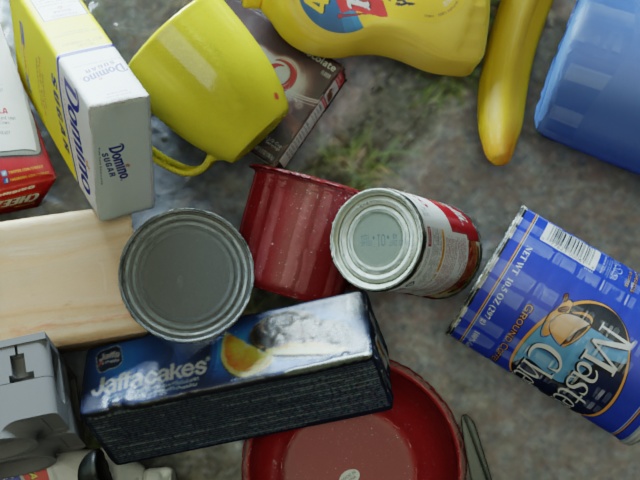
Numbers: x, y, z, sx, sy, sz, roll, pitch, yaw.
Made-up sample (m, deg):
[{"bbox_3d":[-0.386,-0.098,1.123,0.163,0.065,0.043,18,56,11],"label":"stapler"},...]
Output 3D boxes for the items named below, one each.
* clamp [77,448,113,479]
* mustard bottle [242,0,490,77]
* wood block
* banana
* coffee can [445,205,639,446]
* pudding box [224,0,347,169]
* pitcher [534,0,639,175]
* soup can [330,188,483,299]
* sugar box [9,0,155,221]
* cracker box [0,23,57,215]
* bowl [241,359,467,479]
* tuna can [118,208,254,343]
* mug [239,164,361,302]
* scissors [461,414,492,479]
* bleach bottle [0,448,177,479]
[{"bbox_3d":[-0.103,0.256,0.717,0.164,0.036,0.210,16,103,1],"label":"clamp"},{"bbox_3d":[0.022,-0.175,0.754,0.191,0.058,0.096,6,77,-7],"label":"mustard bottle"},{"bbox_3d":[-0.227,0.039,0.727,0.206,0.091,0.090,-9,84,-12],"label":"wood block"},{"bbox_3d":[0.145,-0.149,0.756,0.037,0.070,0.198,19,93,-11],"label":"banana"},{"bbox_3d":[0.169,0.056,0.710,0.140,0.103,0.103,31,87,8],"label":"coffee can"},{"bbox_3d":[-0.050,-0.115,0.782,0.113,0.039,0.090,34,87,8],"label":"pudding box"},{"bbox_3d":[0.278,-0.093,0.710,0.243,0.149,0.145,21,128,10],"label":"pitcher"},{"bbox_3d":[0.058,0.004,0.707,0.069,0.102,0.068,-3,84,29],"label":"soup can"},{"bbox_3d":[-0.165,-0.102,0.725,0.048,0.093,0.176,-15,45,-22],"label":"sugar box"},{"bbox_3d":[-0.303,-0.111,0.754,0.163,0.072,0.214,-16,79,-32],"label":"cracker box"},{"bbox_3d":[0.022,0.159,0.735,0.162,0.055,0.162,-1,83,5],"label":"bowl"},{"bbox_3d":[-0.085,0.024,0.687,0.086,0.034,0.086,1,82,-4],"label":"tuna can"},{"bbox_3d":[-0.005,0.001,0.747,0.117,0.093,0.081,16,89,-30],"label":"mug"},{"bbox_3d":[0.144,0.222,0.733,0.096,0.016,0.202,1,85,3],"label":"scissors"},{"bbox_3d":[-0.228,0.172,0.753,0.251,0.068,0.102,-3,81,2],"label":"bleach bottle"}]
